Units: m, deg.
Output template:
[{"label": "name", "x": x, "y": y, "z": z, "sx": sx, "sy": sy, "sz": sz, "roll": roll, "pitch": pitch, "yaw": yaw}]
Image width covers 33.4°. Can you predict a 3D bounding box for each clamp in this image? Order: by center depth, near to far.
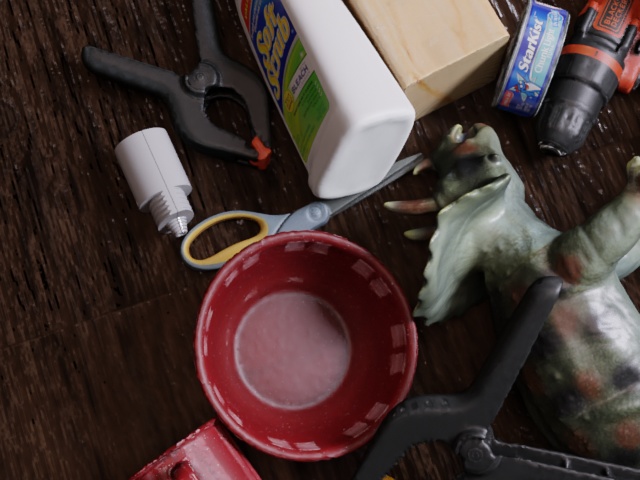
[{"label": "clamp", "x": 0.105, "y": 0.125, "z": 0.707, "sx": 0.210, "sy": 0.036, "sz": 0.164, "roll": -21, "pitch": 96, "yaw": 17}, {"label": "clamp", "x": -0.090, "y": -0.132, "z": 0.840, "sx": 0.171, "sy": 0.039, "sz": 0.120, "roll": 41, "pitch": 85, "yaw": 5}]

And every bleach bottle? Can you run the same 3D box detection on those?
[{"label": "bleach bottle", "x": -0.020, "y": -0.159, "z": 0.820, "sx": 0.068, "sy": 0.103, "sz": 0.251, "roll": -14, "pitch": 62, "yaw": -29}]

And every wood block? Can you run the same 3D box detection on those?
[{"label": "wood block", "x": 0.051, "y": -0.205, "z": 0.828, "sx": 0.090, "sy": 0.091, "sz": 0.206, "roll": -27, "pitch": 77, "yaw": -5}]

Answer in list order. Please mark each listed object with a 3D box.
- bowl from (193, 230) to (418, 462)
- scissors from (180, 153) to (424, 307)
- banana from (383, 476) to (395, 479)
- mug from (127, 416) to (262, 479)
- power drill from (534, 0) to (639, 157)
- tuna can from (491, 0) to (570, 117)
[{"label": "bowl", "x": -0.014, "y": 0.077, "z": 0.766, "sx": 0.162, "sy": 0.055, "sz": 0.162, "roll": 2, "pitch": 79, "yaw": -13}, {"label": "scissors", "x": -0.005, "y": 0.001, "z": 0.816, "sx": 0.201, "sy": 0.016, "sz": 0.096, "roll": -14, "pitch": 77, "yaw": -2}, {"label": "banana", "x": 0.078, "y": 0.260, "z": 0.738, "sx": 0.069, "sy": 0.037, "sz": 0.198, "roll": -6, "pitch": 76, "yaw": -1}, {"label": "mug", "x": -0.079, "y": 0.176, "z": 0.725, "sx": 0.093, "sy": 0.117, "sz": 0.081, "roll": -34, "pitch": 83, "yaw": -14}, {"label": "power drill", "x": 0.275, "y": -0.117, "z": 0.818, "sx": 0.188, "sy": 0.057, "sz": 0.184, "roll": 25, "pitch": 77, "yaw": 7}, {"label": "tuna can", "x": 0.160, "y": -0.137, "z": 0.812, "sx": 0.034, "sy": 0.086, "sz": 0.086, "roll": 18, "pitch": 77, "yaw": 4}]
